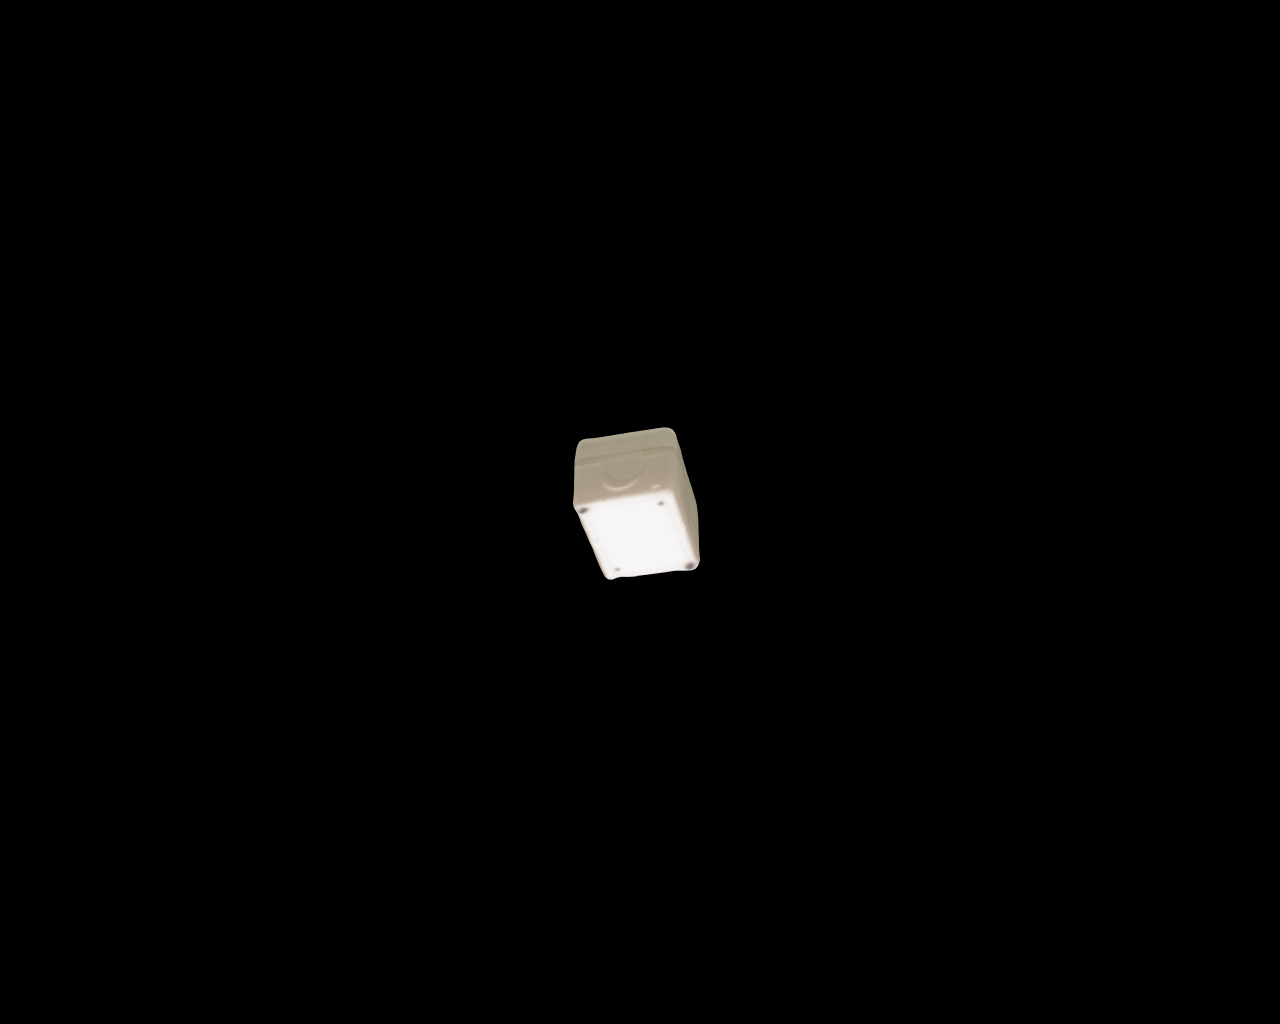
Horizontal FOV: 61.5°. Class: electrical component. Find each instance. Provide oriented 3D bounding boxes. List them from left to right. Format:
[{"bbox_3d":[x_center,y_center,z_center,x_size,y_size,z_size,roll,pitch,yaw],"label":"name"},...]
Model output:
[{"bbox_3d":[0.001,-0.003,0.650,0.062,0.061,0.096,-8,-39,10],"label":"electrical component"}]
